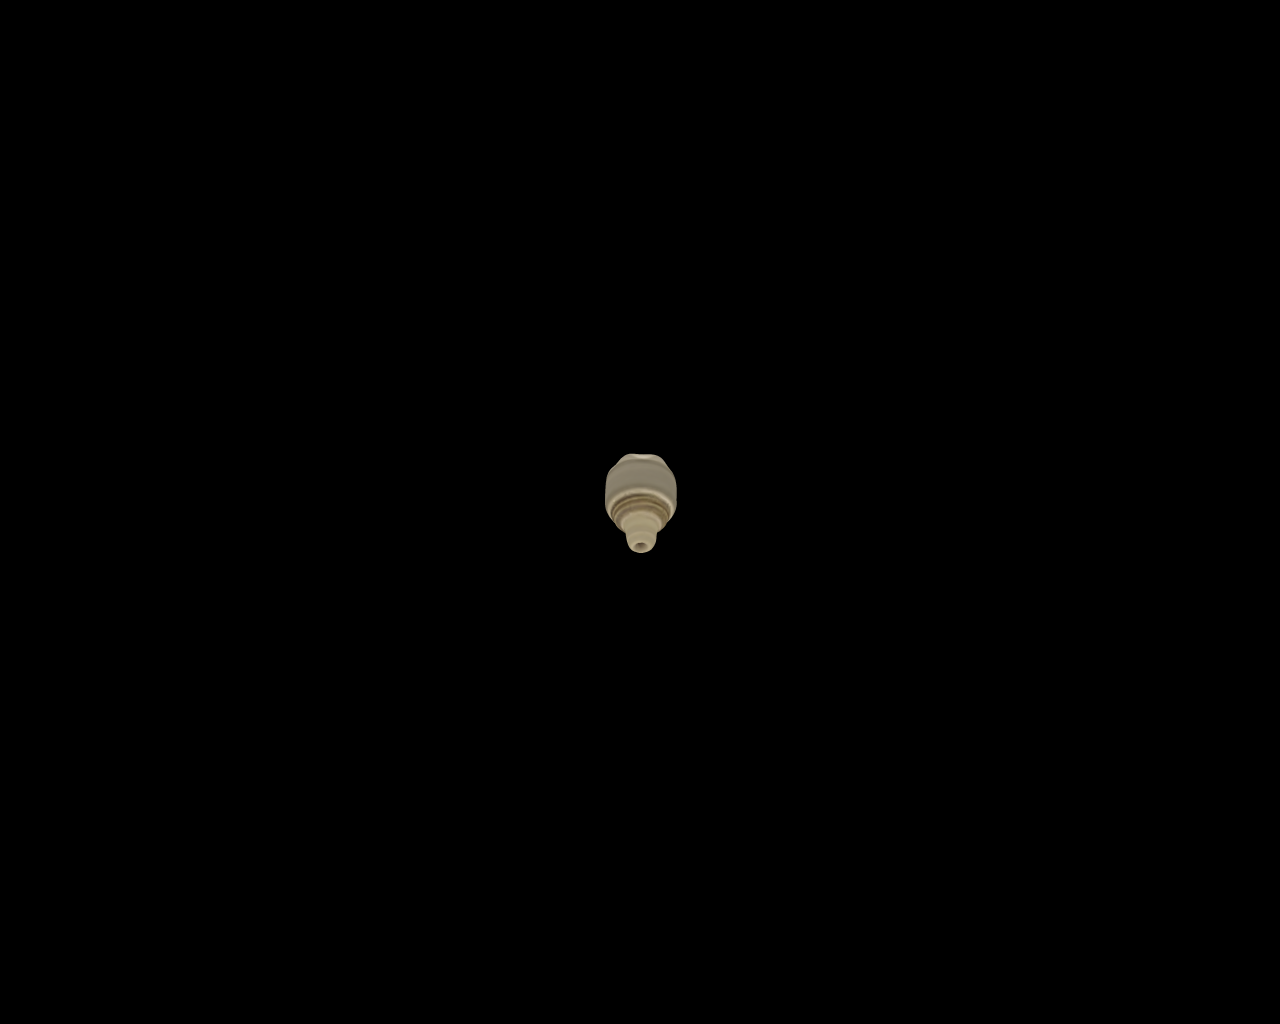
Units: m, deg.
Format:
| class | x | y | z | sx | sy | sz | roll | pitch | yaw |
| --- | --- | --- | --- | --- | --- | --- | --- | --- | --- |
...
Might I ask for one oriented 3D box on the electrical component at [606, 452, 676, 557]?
| class | x | y | z | sx | sy | sz | roll | pitch | yaw |
| --- | --- | --- | --- | --- | --- | --- | --- | --- | --- |
| electrical component | 0.001 | -0.003 | 0.650 | 0.043 | 0.062 | 0.043 | 0 | -39 | 0 |
